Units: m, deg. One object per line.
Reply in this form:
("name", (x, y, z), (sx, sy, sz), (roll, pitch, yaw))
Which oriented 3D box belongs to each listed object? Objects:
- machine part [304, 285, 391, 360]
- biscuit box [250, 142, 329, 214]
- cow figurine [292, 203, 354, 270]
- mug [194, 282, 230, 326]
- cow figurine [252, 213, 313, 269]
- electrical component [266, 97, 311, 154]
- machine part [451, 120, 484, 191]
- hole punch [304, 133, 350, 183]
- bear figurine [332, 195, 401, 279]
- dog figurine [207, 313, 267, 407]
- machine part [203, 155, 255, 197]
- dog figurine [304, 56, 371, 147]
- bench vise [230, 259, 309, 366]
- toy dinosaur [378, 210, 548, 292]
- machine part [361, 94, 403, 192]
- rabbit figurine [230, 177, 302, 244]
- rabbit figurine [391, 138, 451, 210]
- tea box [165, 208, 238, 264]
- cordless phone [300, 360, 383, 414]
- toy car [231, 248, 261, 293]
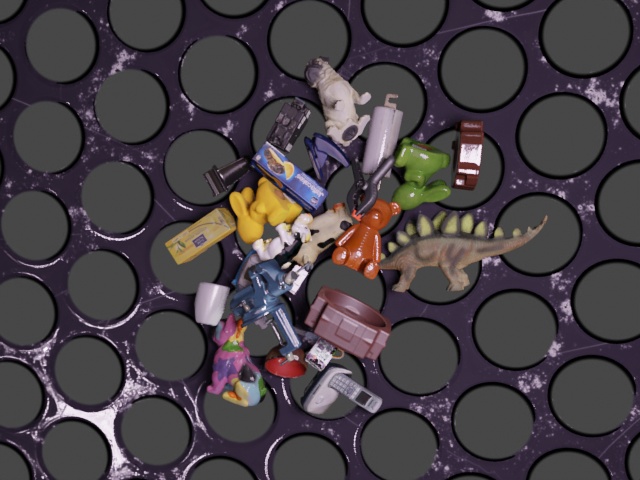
("machine part", (0.069, 0.202, 1.321), (0.201, 0.201, 0.087), (27, 101, 3))
("biscuit box", (-0.075, -0.151, 1.326), (0.202, 0.063, 0.059), (38, 74, -6))
("cow figurine", (-0.003, -0.004, 1.376), (0.195, 0.085, 0.127), (-25, 85, 7))
("mug", (-0.297, 0.168, 1.413), (0.110, 0.080, 0.107), (0, 74, 38))
("cow figurine", (-0.076, 0.008, 1.318), (0.167, 0.068, 0.098), (-33, 78, 21))
("electrical component", (-0.076, -0.287, 1.344), (0.058, 0.115, 0.134), (30, 94, 0))
("machine part", (0.347, -0.201, 1.278), (0.056, 0.179, 0.179), (5, 95, 7))
("hole punch", (0.015, -0.215, 1.335), (0.092, 0.142, 0.115), (-22, 105, 9))
("bear figurine", (0.116, -0.017, 1.291), (0.120, 0.132, 0.195), (27, 94, -1))
("dog figurine", (-0.211, 0.301, 1.401), (0.192, 0.108, 0.219), (11, 91, 31))
("machine part", (-0.236, -0.175, 1.411), (0.139, 0.039, 0.084), (-25, 86, 9))
("dog figurine", (0.028, -0.348, 1.354), (0.191, 0.121, 0.172), (52, 142, 34))
("bench vise", (-0.106, 0.172, 1.282), (0.224, 0.129, 0.240), (-30, 85, 24))
("toy dinosaur", (0.318, 0.026, 1.327), (0.472, 0.105, 0.198), (-5, 94, 8))
("machine part", (0.153, -0.243, 1.341), (0.079, 0.079, 0.243), (11, 96, 6))
("rabbit figurine", (-0.159, -0.068, 1.375), (0.162, 0.122, 0.173), (43, 116, 5))
("rabbit figurine", (0.243, -0.150, 1.336), (0.159, 0.121, 0.170), (16, 114, -2))
("tea box", (-0.305, -0.012, 1.400), (0.170, 0.098, 0.068), (-34, 89, 9))
("cordless phone", (0.057, 0.413, 1.400), (0.184, 0.089, 0.146), (34, 97, -1))
("toy car", (-0.162, 0.092, 1.390), (0.109, 0.103, 0.161), (25, 99, 3))
